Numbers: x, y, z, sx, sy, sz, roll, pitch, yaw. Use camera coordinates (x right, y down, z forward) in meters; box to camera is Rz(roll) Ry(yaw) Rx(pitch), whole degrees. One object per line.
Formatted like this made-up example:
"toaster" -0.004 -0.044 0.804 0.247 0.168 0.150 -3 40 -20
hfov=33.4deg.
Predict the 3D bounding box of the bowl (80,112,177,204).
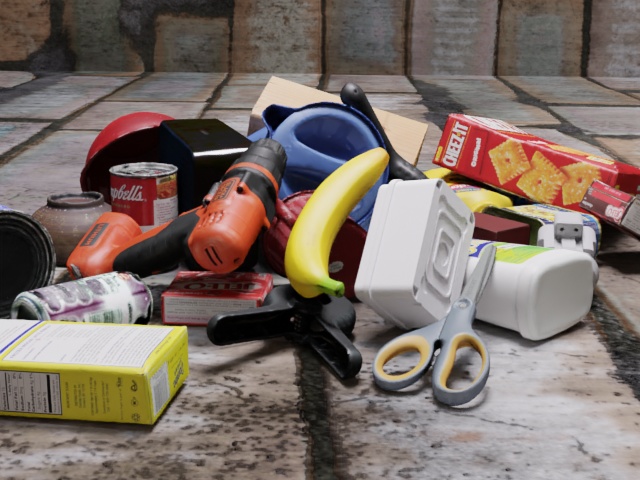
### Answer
"bowl" -0.220 -0.106 1.302 0.161 0.162 0.055 -7 58 -29

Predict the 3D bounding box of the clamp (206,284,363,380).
"clamp" -0.024 0.065 0.865 0.120 0.039 0.171 18 11 -1

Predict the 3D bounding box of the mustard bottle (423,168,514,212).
"mustard bottle" 0.173 -0.040 1.250 0.096 0.058 0.192 4 14 -10

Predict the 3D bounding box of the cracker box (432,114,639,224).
"cracker box" 0.267 -0.086 1.271 0.214 0.072 0.163 24 13 27

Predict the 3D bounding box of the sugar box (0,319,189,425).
"sugar box" -0.190 0.091 0.758 0.176 0.048 0.093 0 14 10

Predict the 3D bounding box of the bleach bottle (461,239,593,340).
"bleach bottle" 0.118 0.028 0.982 0.102 0.068 0.251 -14 18 -43

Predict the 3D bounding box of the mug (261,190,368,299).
"mug" -0.007 0.001 0.992 0.093 0.117 0.082 -43 28 -2

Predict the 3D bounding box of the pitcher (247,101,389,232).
"pitcher" -0.023 -0.064 1.171 0.144 0.149 0.243 -2 1 -19

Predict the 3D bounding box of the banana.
"banana" 0.010 -0.012 0.912 0.070 0.037 0.197 -2 40 19

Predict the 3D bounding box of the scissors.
"scissors" 0.093 0.061 0.834 0.096 0.016 0.201 -6 30 11

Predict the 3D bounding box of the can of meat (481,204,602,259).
"can of meat" 0.231 -0.005 1.122 0.083 0.057 0.102 -6 16 -34

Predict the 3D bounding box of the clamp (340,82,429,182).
"clamp" 0.075 -0.079 1.173 0.036 0.210 0.165 -45 -5 -18

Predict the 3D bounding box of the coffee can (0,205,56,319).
"coffee can" -0.315 0.011 0.947 0.102 0.103 0.141 -13 20 -42

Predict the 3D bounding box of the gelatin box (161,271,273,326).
"gelatin box" -0.089 0.051 0.943 0.089 0.030 0.073 1 15 5

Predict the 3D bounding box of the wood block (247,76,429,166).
"wood block" 0.018 -0.117 1.327 0.206 0.090 0.090 18 44 6

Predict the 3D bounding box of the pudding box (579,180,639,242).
"pudding box" 0.340 -0.017 1.118 0.113 0.039 0.090 25 9 -18

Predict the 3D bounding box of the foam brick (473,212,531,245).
"foam brick" 0.169 0.005 1.087 0.051 0.053 0.078 -10 18 -36

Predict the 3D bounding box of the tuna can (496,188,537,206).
"tuna can" 0.253 -0.069 1.415 0.086 0.034 0.086 0 14 0

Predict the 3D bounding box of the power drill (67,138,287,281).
"power drill" -0.123 -0.017 0.956 0.188 0.057 0.184 -21 24 26

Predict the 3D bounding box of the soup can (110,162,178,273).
"soup can" -0.177 -0.023 1.082 0.068 0.102 0.068 1 15 0
